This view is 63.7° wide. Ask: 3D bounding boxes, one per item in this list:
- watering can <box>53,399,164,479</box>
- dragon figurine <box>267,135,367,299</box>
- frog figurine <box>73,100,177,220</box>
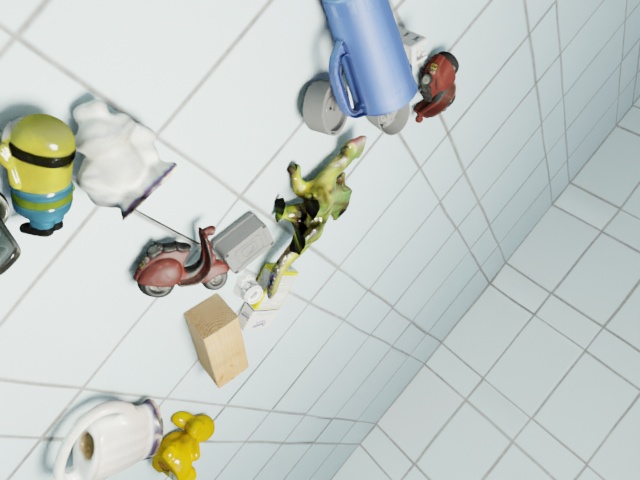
[{"bbox_3d":[-0.469,0.475,1.121,0.225,0.105,0.342,-2,121,-49],"label":"watering can"},{"bbox_3d":[0.004,-0.060,1.194,0.244,0.123,0.403,-15,134,-53],"label":"dragon figurine"},{"bbox_3d":[-0.312,-0.127,0.774,0.137,0.124,0.158,-41,110,0],"label":"frog figurine"}]
